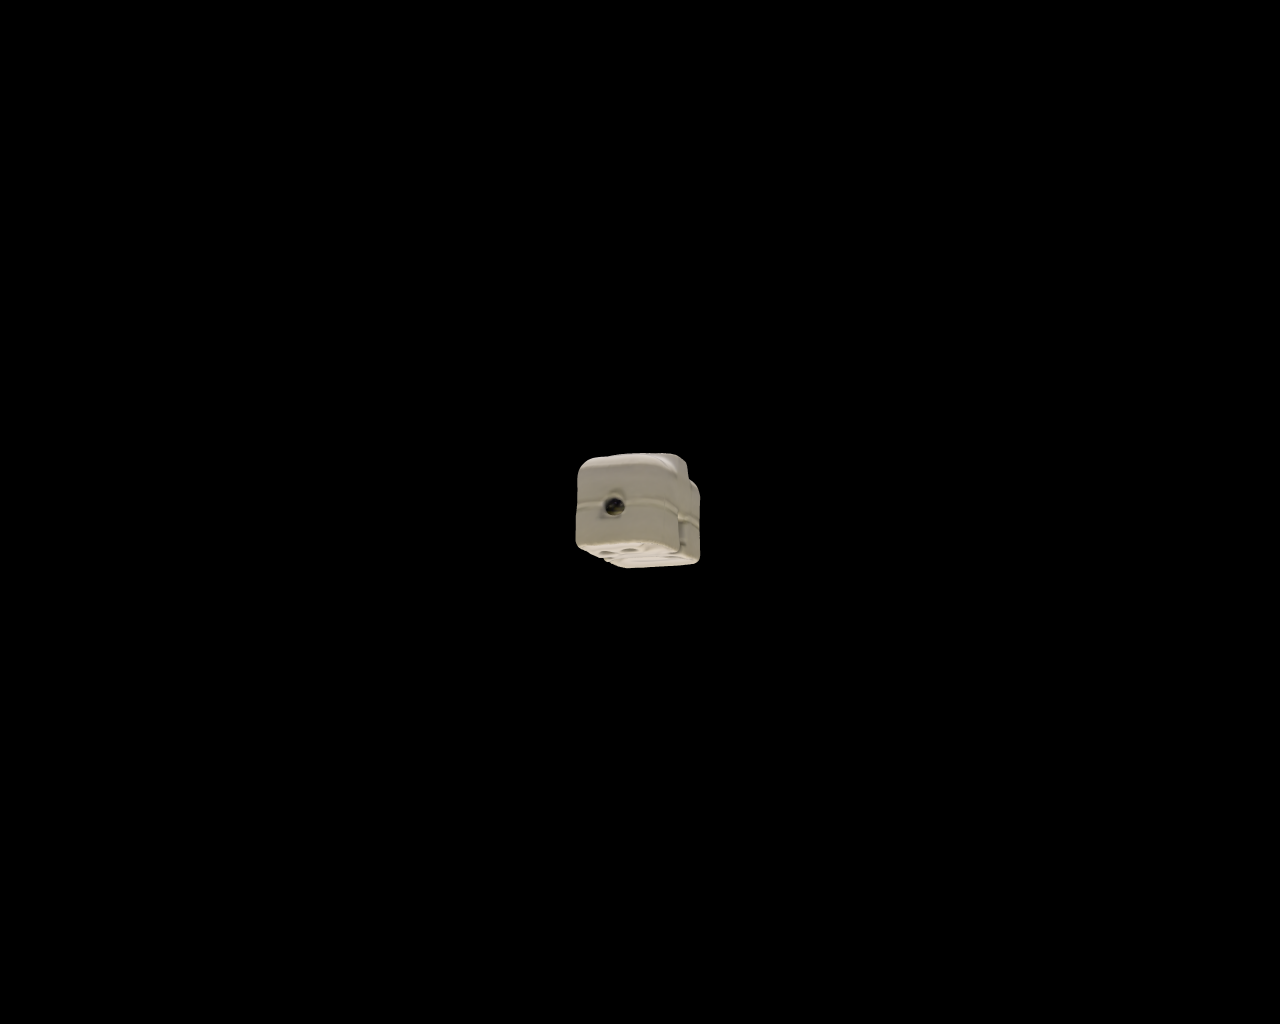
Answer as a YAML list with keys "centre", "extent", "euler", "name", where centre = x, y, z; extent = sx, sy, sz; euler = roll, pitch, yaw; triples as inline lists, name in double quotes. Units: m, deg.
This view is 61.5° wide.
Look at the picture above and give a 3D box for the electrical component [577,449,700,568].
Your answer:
- centre: [0.001, -0.003, 0.650]
  extent: [0.054, 0.059, 0.095]
  euler: [-4, -12, 19]
  name: "electrical component"
